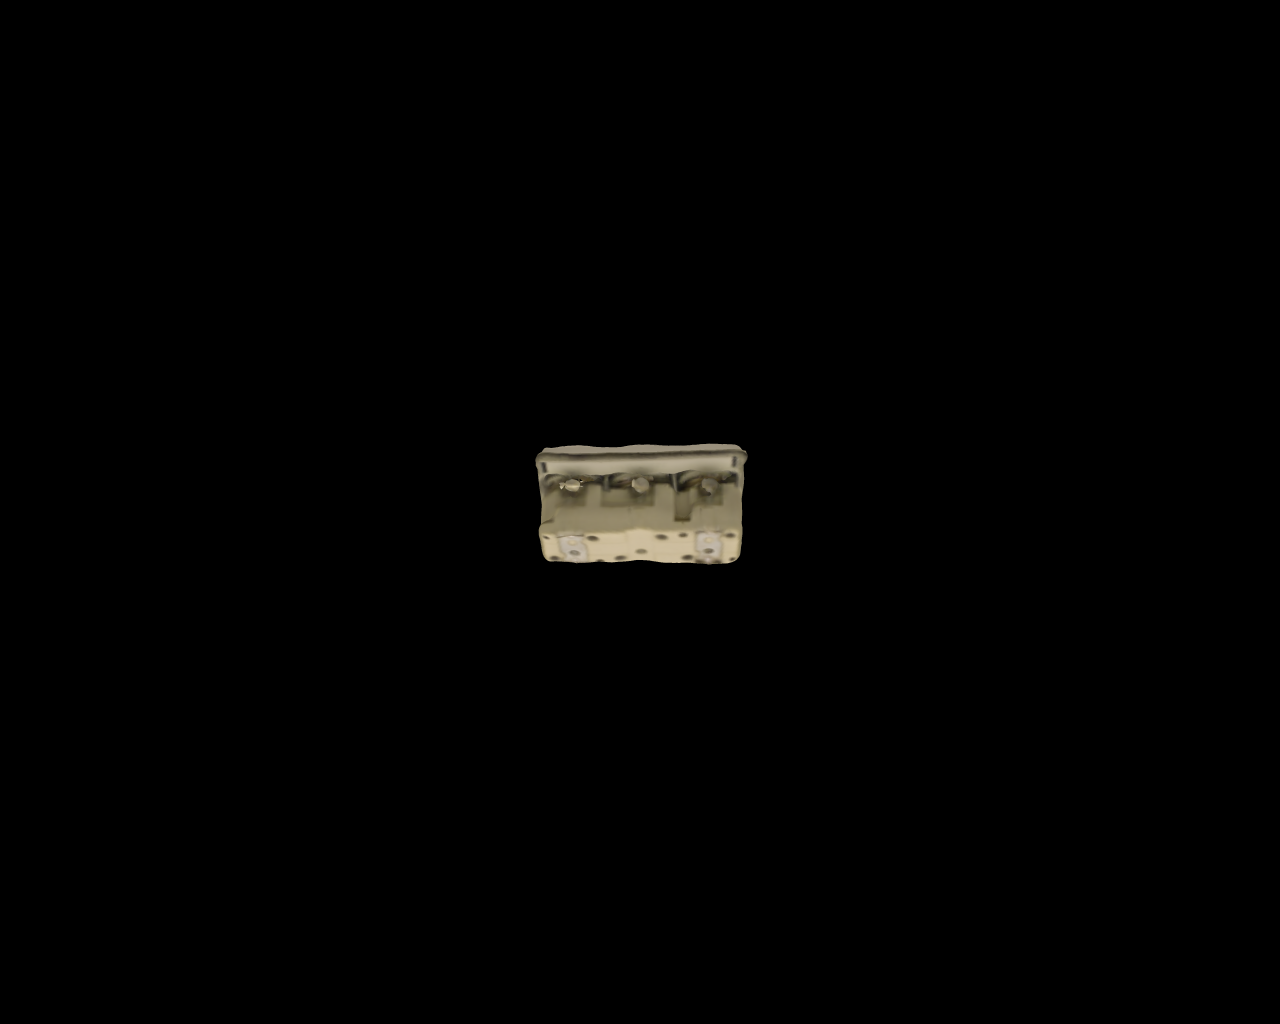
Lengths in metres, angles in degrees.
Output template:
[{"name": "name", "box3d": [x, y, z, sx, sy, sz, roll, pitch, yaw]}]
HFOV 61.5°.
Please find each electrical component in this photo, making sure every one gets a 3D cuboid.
[{"name": "electrical component", "box3d": [0.001, -0.003, 0.650, 0.121, 0.063, 0.078, 0, -32, 0]}]
